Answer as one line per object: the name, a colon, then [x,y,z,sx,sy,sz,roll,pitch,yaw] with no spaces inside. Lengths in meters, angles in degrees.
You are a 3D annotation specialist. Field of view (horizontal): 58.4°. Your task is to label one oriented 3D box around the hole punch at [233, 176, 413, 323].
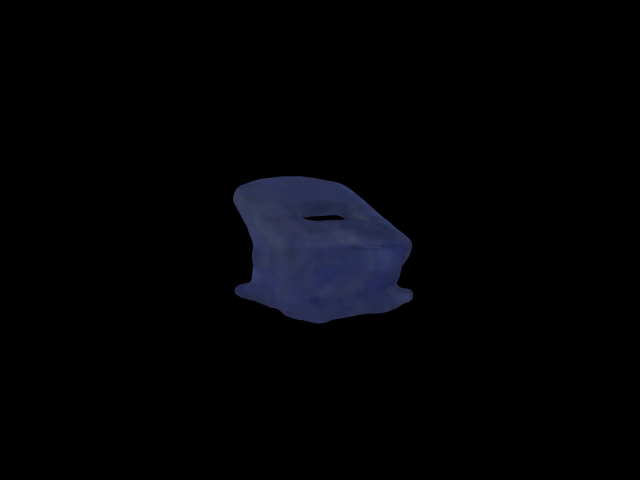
hole punch: [0.004,0.001,0.400,0.109,0.091,0.100,-5,8,-35]
